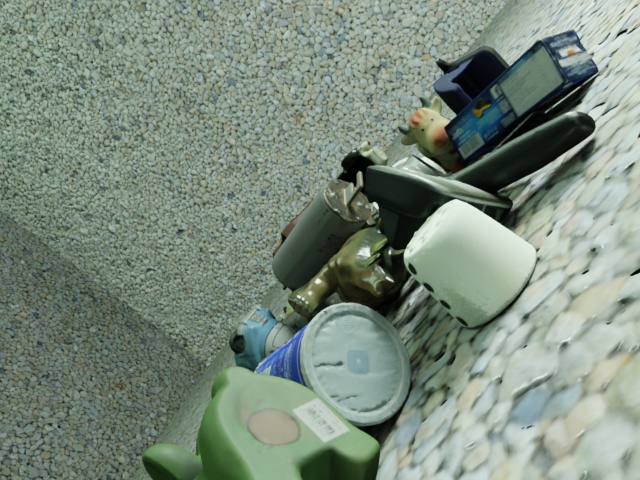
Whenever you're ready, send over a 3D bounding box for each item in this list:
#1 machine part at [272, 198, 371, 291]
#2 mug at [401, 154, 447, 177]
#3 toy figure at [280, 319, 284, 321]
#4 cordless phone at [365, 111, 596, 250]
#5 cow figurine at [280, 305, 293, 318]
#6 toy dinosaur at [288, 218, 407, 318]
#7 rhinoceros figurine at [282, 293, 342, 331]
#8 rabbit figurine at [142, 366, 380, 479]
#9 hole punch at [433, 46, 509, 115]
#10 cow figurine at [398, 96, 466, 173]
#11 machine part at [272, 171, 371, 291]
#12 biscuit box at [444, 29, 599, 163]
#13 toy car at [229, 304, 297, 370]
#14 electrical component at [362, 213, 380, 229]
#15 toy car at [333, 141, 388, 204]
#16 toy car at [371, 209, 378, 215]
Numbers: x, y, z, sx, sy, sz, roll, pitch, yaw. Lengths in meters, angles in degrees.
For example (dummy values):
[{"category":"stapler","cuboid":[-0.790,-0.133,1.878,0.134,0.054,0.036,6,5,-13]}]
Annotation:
[{"category":"machine part","cuboid":[0.013,0.011,1.036,0.201,0.087,0.200,-44,-25,-18]},{"category":"mug","cuboid":[0.140,-0.068,0.827,0.109,0.081,0.107,4,-58,-56]},{"category":"toy figure","cuboid":[-0.098,0.229,0.962,0.180,0.082,0.089,-51,1,-17]},{"category":"cordless phone","cuboid":[0.148,-0.063,0.494,0.146,0.089,0.184,5,-29,-43]},{"category":"cow figurine","cuboid":[-0.034,0.135,1.140,0.167,0.068,0.098,-51,-3,-37]},{"category":"toy dinosaur","cuboid":[0.061,0.043,0.698,0.198,0.105,0.471,-45,-2,-4]},{"category":"rhinoceros figurine","cuboid":[-0.006,0.131,0.893,0.112,0.073,0.190,-44,-1,-23]},{"category":"rabbit figurine","cuboid":[-0.062,0.193,0.399,0.121,0.159,0.170,-14,-54,-52]},{"category":"hole punch","cuboid":[0.234,-0.214,0.820,0.092,0.142,0.116,-57,16,-12]},{"category":"cow figurine","cuboid":[0.189,-0.164,0.854,0.085,0.127,0.195,-54,1,13]},{"category":"machine part","cuboid":[-0.002,-0.002,0.762,0.243,0.079,0.079,-51,3,41]},{"category":"biscuit box","cuboid":[0.240,-0.170,0.671,0.063,0.059,0.202,-23,-8,-25]},{"category":"toy car","cuboid":[-0.066,0.180,0.813,0.103,0.161,0.109,-1,20,22]},{"category":"electrical component","cuboid":[0.056,-0.014,0.821,0.078,0.045,0.102,-34,-15,-37]},{"category":"toy car","cuboid":[0.044,-0.070,0.852,0.056,0.073,0.201,-29,-16,-47]},{"category":"toy car","cuboid":[0.050,0.032,0.957,0.202,0.053,0.089,-68,-10,27]}]
